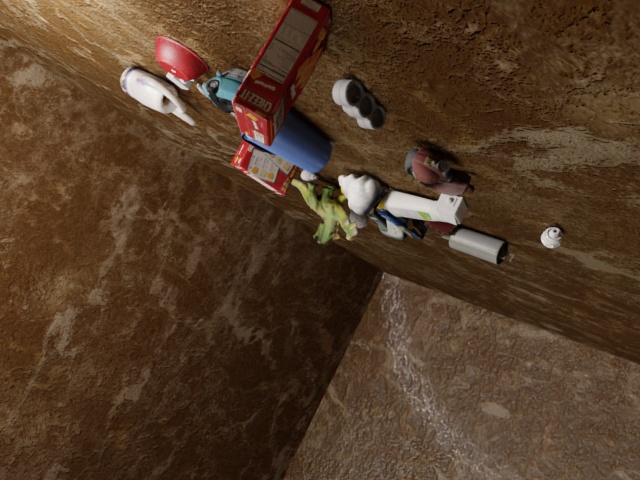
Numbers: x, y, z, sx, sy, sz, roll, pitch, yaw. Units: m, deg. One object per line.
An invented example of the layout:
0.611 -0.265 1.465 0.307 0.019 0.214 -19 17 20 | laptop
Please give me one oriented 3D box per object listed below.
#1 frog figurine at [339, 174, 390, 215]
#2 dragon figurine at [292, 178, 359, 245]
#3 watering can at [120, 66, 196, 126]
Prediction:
0.123 -0.160 1.663 0.160 0.125 0.134 35 141 8 | frog figurine
0.006 -0.101 2.013 0.122 0.240 0.413 -4 -163 -45 | dragon figurine
-0.565 -0.501 1.819 0.225 0.104 0.345 28 175 5 | watering can
